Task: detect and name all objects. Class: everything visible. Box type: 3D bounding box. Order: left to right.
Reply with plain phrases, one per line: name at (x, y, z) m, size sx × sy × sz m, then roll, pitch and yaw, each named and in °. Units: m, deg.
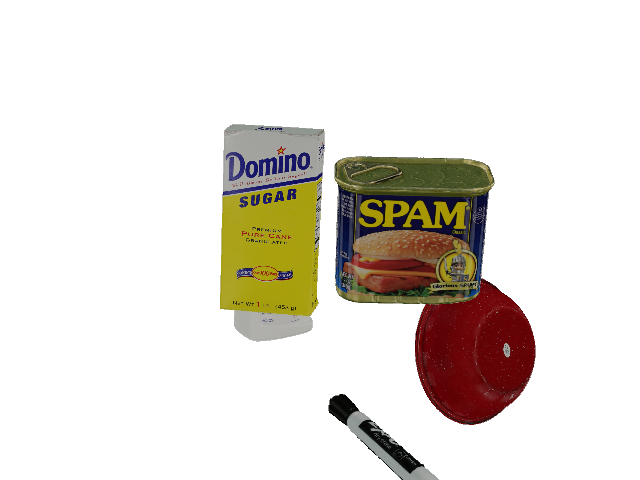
sugar box at (-0.047, -0.020, 1.020) m, size 0.093 × 0.176 × 0.048 m, roll 3°, pitch 15°, yaw 8°
bleach bottle at (-0.052, -0.004, 1.323) m, size 0.102 × 0.251 × 0.068 m, roll -9°, pitch 24°, yaw -34°
marker at (0.045, 0.153, 0.811) m, size 0.020 × 0.020 × 0.121 m, roll 0°, pitch 25°, yaw -39°
can of meat at (0.059, -0.006, 0.702) m, size 0.102 × 0.084 × 0.057 m, roll 1°, pitch 24°, yaw 0°
bowl at (0.179, 0.117, 1.140) m, size 0.161 × 0.162 × 0.055 m, roll 0°, pitch -5°, yaw -36°
